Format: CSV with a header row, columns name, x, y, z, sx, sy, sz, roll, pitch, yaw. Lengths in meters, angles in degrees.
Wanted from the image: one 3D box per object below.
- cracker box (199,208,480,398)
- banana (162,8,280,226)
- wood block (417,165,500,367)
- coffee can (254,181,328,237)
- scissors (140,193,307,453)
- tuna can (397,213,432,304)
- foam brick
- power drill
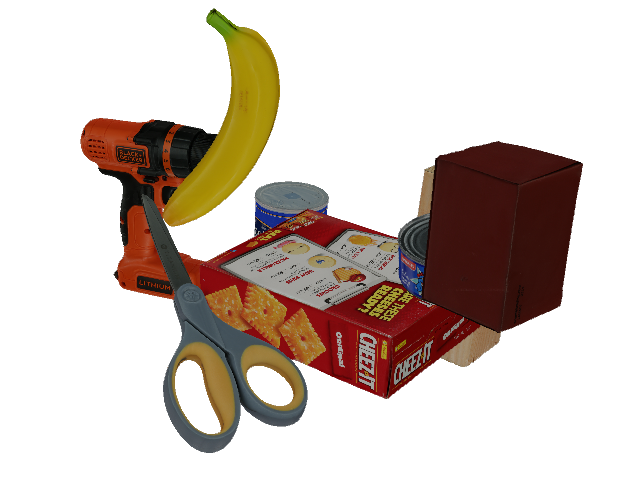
name,x,y,z,sx,sy,sz,roll,pitch,yaw
cracker box,0.020,0.052,0.987,0.214,0.072,0.163,19,31,33
banana,-0.073,-0.088,0.835,0.069,0.198,0.037,13,34,-8
wood block,0.159,0.021,1.182,0.090,0.206,0.090,20,26,30
coffee can,-0.043,0.000,1.502,0.103,0.140,0.103,3,24,-1
scissors,-0.063,0.046,0.674,0.096,0.202,0.016,7,-46,-18
tuna can,0.097,0.012,0.755,0.086,0.034,0.086,-2,28,1
foam brick,0.087,-0.004,0.522,0.052,0.078,0.051,-16,30,-41
power drill,-0.150,-0.031,1.087,0.185,0.188,0.057,11,30,22
